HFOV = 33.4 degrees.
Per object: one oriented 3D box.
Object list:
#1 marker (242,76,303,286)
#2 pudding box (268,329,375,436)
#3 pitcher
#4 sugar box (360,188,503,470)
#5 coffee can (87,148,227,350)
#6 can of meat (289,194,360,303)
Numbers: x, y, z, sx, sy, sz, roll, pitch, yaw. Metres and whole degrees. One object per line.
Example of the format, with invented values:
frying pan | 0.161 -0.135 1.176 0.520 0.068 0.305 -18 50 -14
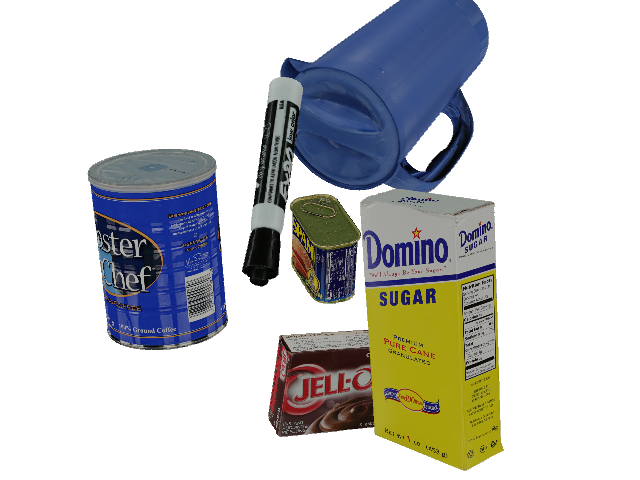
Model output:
marker | -0.025 -0.032 0.571 0.020 0.121 0.020 5 -25 2
pudding box | 0.013 0.129 0.980 0.113 0.090 0.039 -3 29 -23
pitcher | 0.083 -0.158 1.080 0.145 0.149 0.242 8 38 34
sugar box | 0.074 0.058 0.726 0.048 0.176 0.094 -18 18 -37
coffee can | -0.132 0.005 0.879 0.103 0.140 0.103 -2 20 1
can of meat | 0.003 0.010 1.201 0.057 0.084 0.102 -11 37 -18
